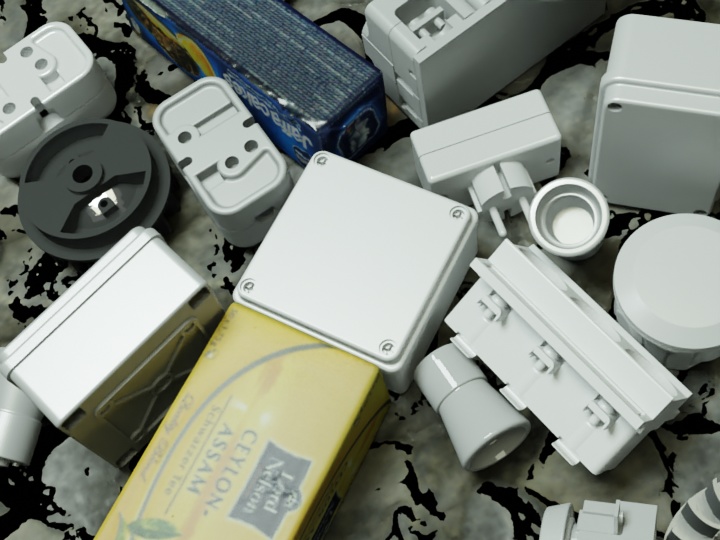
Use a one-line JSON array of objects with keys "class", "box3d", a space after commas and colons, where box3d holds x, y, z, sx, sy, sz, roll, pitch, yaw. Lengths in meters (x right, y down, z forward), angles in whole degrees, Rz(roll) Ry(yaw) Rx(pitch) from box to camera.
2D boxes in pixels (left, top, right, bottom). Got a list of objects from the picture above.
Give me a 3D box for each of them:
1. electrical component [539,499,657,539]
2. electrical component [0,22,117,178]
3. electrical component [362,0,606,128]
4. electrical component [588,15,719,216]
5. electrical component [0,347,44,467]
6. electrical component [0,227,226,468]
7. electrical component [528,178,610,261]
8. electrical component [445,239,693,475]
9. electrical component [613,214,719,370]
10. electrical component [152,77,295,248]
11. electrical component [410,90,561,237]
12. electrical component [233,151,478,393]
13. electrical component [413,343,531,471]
[{"class": "electrical component", "box3d": [0.122, 0.146, 0.551, 0.055, 0.066, 0.048, 3, 32, 19]}, {"class": "electrical component", "box3d": [-0.214, -0.109, 0.712, 0.095, 0.059, 0.053, -38, 66, -9]}, {"class": "electrical component", "box3d": [0.080, -0.166, 0.677, 0.150, 0.089, 0.061, -37, 66, -9]}, {"class": "electrical component", "box3d": [0.175, -0.084, 0.614, 0.078, 0.113, 0.057, 10, 65, 13]}, {"class": "electrical component", "box3d": [-0.204, 0.083, 0.635, 0.044, 0.044, 0.065, 9, 72, 12]}, {"class": "electrical component", "box3d": [-0.129, 0.046, 0.603, 0.056, 0.108, 0.108, 41, 77, 19]}, {"class": "electrical component", "box3d": [0.123, -0.026, 0.621, 0.044, 0.065, 0.044, -2, 83, 15]}, {"class": "electrical component", "box3d": [0.110, 0.048, 0.587, 0.121, 0.079, 0.063, 46, 108, 23]}, {"class": "electrical component", "box3d": [0.182, 0.013, 0.603, 0.080, 0.051, 0.080, -3, 66, 7]}, {"class": "electrical component", "box3d": [-0.082, -0.065, 0.672, 0.054, 0.059, 0.095, -33, 66, -7]}, {"class": "electrical component", "box3d": [0.083, -0.055, 0.650, 0.083, 0.047, 0.075, -19, 65, 0]}, {"class": "electrical component", "box3d": [0.000, 0.000, 0.633, 0.109, 0.056, 0.108, 23, 71, 17]}, {"class": "electrical component", "box3d": [0.059, 0.073, 0.600, 0.044, 0.044, 0.065, -31, 61, -6]}]
